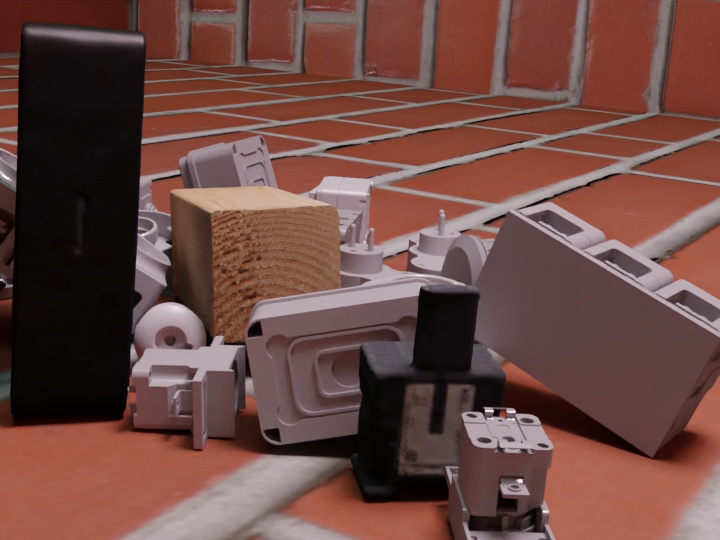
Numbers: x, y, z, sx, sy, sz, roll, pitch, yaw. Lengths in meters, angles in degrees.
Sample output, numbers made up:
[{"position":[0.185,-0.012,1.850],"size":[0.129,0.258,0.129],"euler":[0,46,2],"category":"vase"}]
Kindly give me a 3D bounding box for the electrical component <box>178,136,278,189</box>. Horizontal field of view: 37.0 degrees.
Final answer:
[{"position":[-0.115,-0.062,0.993],"size":[0.057,0.113,0.078],"euler":[-11,9,21],"category":"electrical component"}]

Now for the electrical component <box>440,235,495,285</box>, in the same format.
[{"position":[0.097,0.014,0.839],"size":[0.051,0.080,0.080],"euler":[4,14,-19],"category":"electrical component"}]

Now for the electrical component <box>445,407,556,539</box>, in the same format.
[{"position":[0.068,0.104,0.521],"size":[0.042,0.063,0.081],"euler":[4,15,-5],"category":"electrical component"}]

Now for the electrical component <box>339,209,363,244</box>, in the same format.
[{"position":[-0.034,-0.026,1.010],"size":[0.056,0.050,0.089],"euler":[6,15,9],"category":"electrical component"}]

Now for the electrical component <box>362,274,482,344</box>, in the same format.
[{"position":[0.043,0.038,0.769],"size":[0.095,0.059,0.054],"euler":[16,19,39],"category":"electrical component"}]

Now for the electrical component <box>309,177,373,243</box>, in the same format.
[{"position":[-0.020,-0.061,1.124],"size":[0.061,0.061,0.096],"euler":[5,15,3],"category":"electrical component"}]

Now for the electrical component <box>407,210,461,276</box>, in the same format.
[{"position":[0.069,-0.015,0.949],"size":[0.052,0.073,0.138],"euler":[4,15,0],"category":"electrical component"}]

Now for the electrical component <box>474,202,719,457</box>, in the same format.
[{"position":[0.151,0.032,0.678],"size":[0.150,0.089,0.062],"euler":[34,28,26],"category":"electrical component"}]

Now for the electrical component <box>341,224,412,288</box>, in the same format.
[{"position":[0.000,0.000,0.875],"size":[0.138,0.073,0.052],"euler":[15,18,36],"category":"electrical component"}]

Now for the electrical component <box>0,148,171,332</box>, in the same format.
[{"position":[-0.219,-0.021,0.783],"size":[0.150,0.061,0.089],"euler":[35,4,-21],"category":"electrical component"}]

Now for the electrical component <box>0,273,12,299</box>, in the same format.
[{"position":[-0.298,-0.010,0.874],"size":[0.058,0.057,0.078],"euler":[-1,16,-17],"category":"electrical component"}]

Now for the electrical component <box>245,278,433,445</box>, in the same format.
[{"position":[-0.006,0.052,0.631],"size":[0.113,0.078,0.057],"euler":[-8,10,2],"category":"electrical component"}]

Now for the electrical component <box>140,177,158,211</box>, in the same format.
[{"position":[-0.247,-0.059,1.060],"size":[0.096,0.061,0.061],"euler":[6,15,8],"category":"electrical component"}]

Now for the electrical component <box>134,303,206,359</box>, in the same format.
[{"position":[-0.131,0.043,0.741],"size":[0.048,0.048,0.062],"euler":[1,9,-11],"category":"electrical component"}]

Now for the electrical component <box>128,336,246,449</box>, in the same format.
[{"position":[-0.103,0.072,0.645],"size":[0.064,0.042,0.081],"euler":[0,14,2],"category":"electrical component"}]

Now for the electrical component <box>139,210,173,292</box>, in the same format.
[{"position":[-0.194,-0.010,0.933],"size":[0.099,0.064,0.099],"euler":[1,28,-1],"category":"electrical component"}]

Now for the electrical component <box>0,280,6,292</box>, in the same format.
[{"position":[-0.307,0.013,0.775],"size":[0.096,0.061,0.061],"euler":[-6,18,-33],"category":"electrical component"}]
